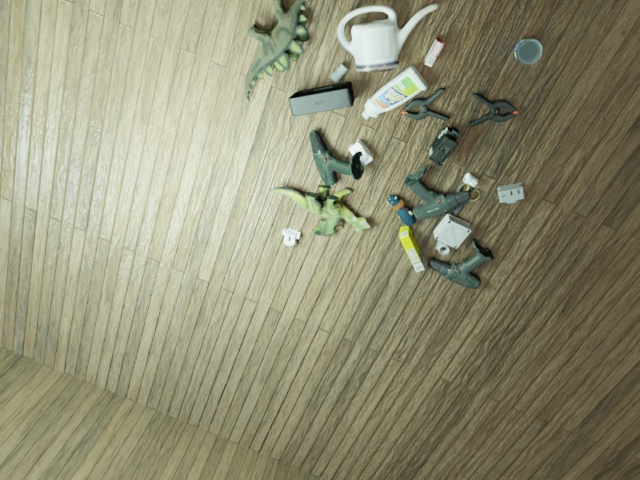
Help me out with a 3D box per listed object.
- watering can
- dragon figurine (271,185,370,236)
[{"bbox_3d":[0.232,-0.692,1.766,0.347,0.220,0.106,-1,28,13],"label":"watering can"},{"bbox_3d":[0.006,-0.107,2.121,0.410,0.237,0.125,7,36,10],"label":"dragon figurine"}]
